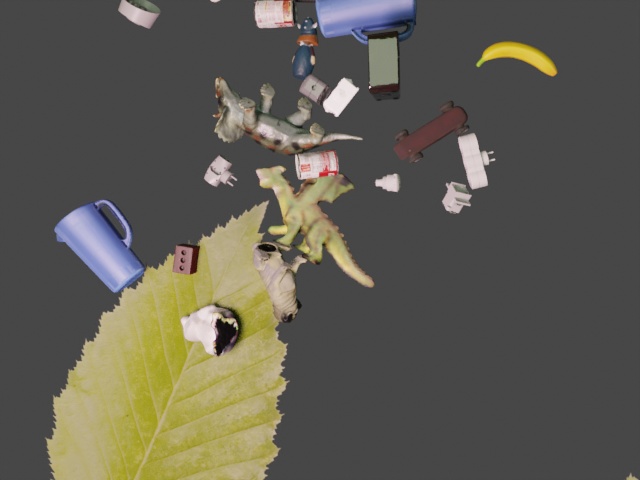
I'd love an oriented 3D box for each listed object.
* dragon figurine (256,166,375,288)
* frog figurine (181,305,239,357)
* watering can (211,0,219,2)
[{"bbox_3d":[0.004,-0.068,1.352,0.411,0.122,0.243,27,90,5],"label":"dragon figurine"},{"bbox_3d":[-0.306,0.250,1.429,0.159,0.124,0.136,-4,106,44],"label":"frog figurine"},{"bbox_3d":[-0.141,-0.742,1.322,0.347,0.104,0.224,-3,90,21],"label":"watering can"}]
